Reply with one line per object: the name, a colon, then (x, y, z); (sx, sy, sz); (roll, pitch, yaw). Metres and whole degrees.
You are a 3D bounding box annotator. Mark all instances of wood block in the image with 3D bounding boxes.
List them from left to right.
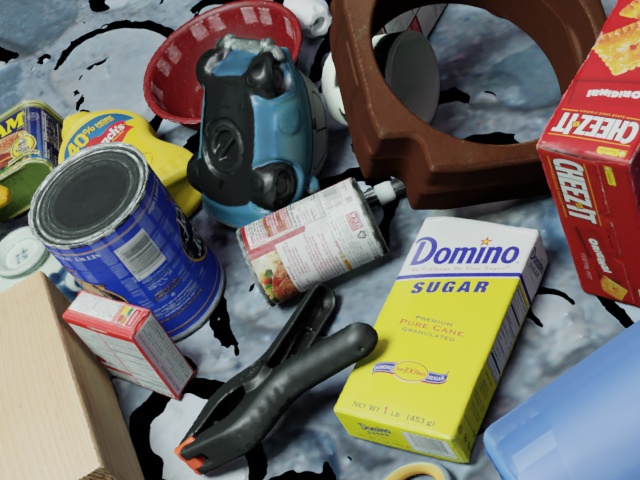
wood block: (-0.207, 0.135, 0.809); (0.091, 0.090, 0.206); (-31, 46, -1)

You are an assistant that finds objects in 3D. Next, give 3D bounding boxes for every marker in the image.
marker: (0.031, -0.029, 0.877); (0.121, 0.020, 0.020); (-23, 47, 7)

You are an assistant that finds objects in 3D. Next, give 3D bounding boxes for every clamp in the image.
clamp: (-0.030, 0.104, 0.763); (0.171, 0.039, 0.120); (-49, 15, -10)

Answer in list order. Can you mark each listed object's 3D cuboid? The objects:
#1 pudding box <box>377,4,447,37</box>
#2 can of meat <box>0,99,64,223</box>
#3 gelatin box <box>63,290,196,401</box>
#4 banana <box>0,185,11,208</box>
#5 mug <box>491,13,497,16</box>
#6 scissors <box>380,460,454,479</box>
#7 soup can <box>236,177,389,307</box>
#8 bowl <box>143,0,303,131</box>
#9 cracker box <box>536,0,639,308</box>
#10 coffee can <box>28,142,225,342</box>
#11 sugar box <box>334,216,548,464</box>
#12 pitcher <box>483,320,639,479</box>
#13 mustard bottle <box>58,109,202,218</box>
pudding box: (0.071, -0.216, 0.962); (0.039, 0.090, 0.113); (12, 60, 31)
can of meat: (-0.297, -0.074, 1.041); (0.102, 0.057, 0.084); (-28, 49, 15)
gelatin box: (-0.146, 0.081, 0.824); (0.073, 0.089, 0.030); (13, 57, 33)
banana: (-0.373, -0.050, 1.001); (0.198, 0.037, 0.069); (19, 56, 35)
mug: (0.183, -0.253, 0.943); (0.117, 0.081, 0.093); (3, 55, 28)
scissors: (0.008, 0.194, 0.709); (0.202, 0.016, 0.096); (-6, 49, 21)
soup can: (-0.005, 0.001, 0.837); (0.102, 0.068, 0.068); (-25, 47, 5)
bowl: (-0.083, -0.153, 1.008); (0.162, 0.055, 0.162); (-13, 49, 15)
cracker box: (0.233, -0.084, 0.726); (0.072, 0.164, 0.213); (16, 61, 36)
coffee can: (-0.151, 0.006, 0.852); (0.103, 0.140, 0.103); (-13, 49, 16)
sugar box: (0.089, 0.065, 0.755); (0.093, 0.048, 0.176); (9, 59, 31)
pitcher: (0.220, 0.092, 0.626); (0.243, 0.149, 0.145); (-32, 62, 2)
mustard bottle: (-0.188, -0.073, 0.991); (0.096, 0.058, 0.192); (-43, 47, -11)
